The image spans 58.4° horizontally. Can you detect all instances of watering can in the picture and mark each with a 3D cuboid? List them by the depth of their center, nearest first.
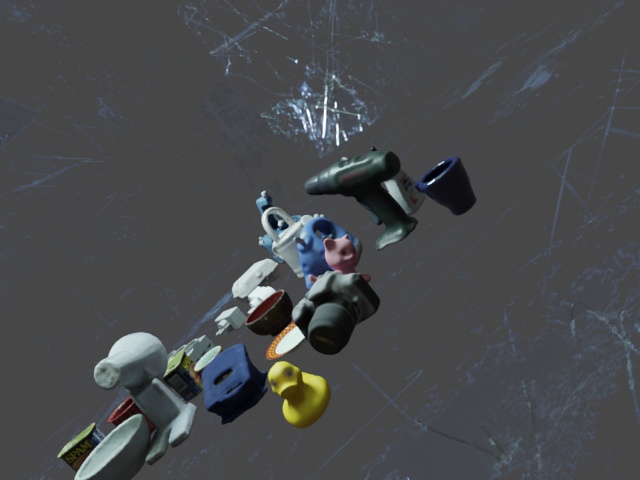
[{"bbox_3d":[-0.069,-0.008,1.479,0.172,0.194,0.101,-35,13,22],"label":"watering can"}]

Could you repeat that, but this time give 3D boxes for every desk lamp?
[{"bbox_3d":[-0.349,0.299,1.145,0.118,0.214,0.203,-39,12,1],"label":"desk lamp"}]

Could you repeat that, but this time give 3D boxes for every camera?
[{"bbox_3d":[0.009,0.126,0.953,0.143,0.101,0.137,-33,13,30],"label":"camera"}]

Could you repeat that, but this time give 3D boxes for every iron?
[{"bbox_3d":[0.012,0.005,1.308,0.118,0.141,0.258,-35,12,23],"label":"iron"}]

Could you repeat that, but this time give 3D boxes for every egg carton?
[{"bbox_3d":[-0.187,0.120,1.680,0.150,0.069,0.107,-45,13,-27],"label":"egg carton"}]

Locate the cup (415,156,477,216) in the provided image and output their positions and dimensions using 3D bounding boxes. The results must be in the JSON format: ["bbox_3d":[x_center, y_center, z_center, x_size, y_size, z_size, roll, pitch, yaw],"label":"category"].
[{"bbox_3d":[0.237,-0.090,1.074,0.092,0.095,0.117,-47,14,-31],"label":"cup"}]

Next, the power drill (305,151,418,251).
[{"bbox_3d":[0.098,-0.084,1.205,0.229,0.208,0.076,-29,16,42],"label":"power drill"}]

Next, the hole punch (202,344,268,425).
[{"bbox_3d":[-0.155,0.253,1.016,0.108,0.091,0.101,-38,12,9],"label":"hole punch"}]

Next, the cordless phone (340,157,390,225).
[{"bbox_3d":[0.115,-0.139,1.419,0.094,0.185,0.147,-40,12,-1],"label":"cordless phone"}]

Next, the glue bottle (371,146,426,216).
[{"bbox_3d":[0.167,-0.140,1.287,0.037,0.173,0.078,-29,16,41],"label":"glue bottle"}]

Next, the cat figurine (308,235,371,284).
[{"bbox_3d":[0.033,0.052,1.119,0.128,0.118,0.067,-43,12,-15],"label":"cat figurine"}]

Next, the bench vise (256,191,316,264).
[{"bbox_3d":[-0.141,-0.035,1.747,0.207,0.220,0.121,-33,13,30],"label":"bench vise"}]

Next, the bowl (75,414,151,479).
[{"bbox_3d":[-0.390,0.429,1.124,0.167,0.075,0.167,-38,12,10],"label":"bowl"}]

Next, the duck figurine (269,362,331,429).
[{"bbox_3d":[-0.038,0.209,0.820,0.077,0.086,0.104,-39,12,4],"label":"duck figurine"}]
